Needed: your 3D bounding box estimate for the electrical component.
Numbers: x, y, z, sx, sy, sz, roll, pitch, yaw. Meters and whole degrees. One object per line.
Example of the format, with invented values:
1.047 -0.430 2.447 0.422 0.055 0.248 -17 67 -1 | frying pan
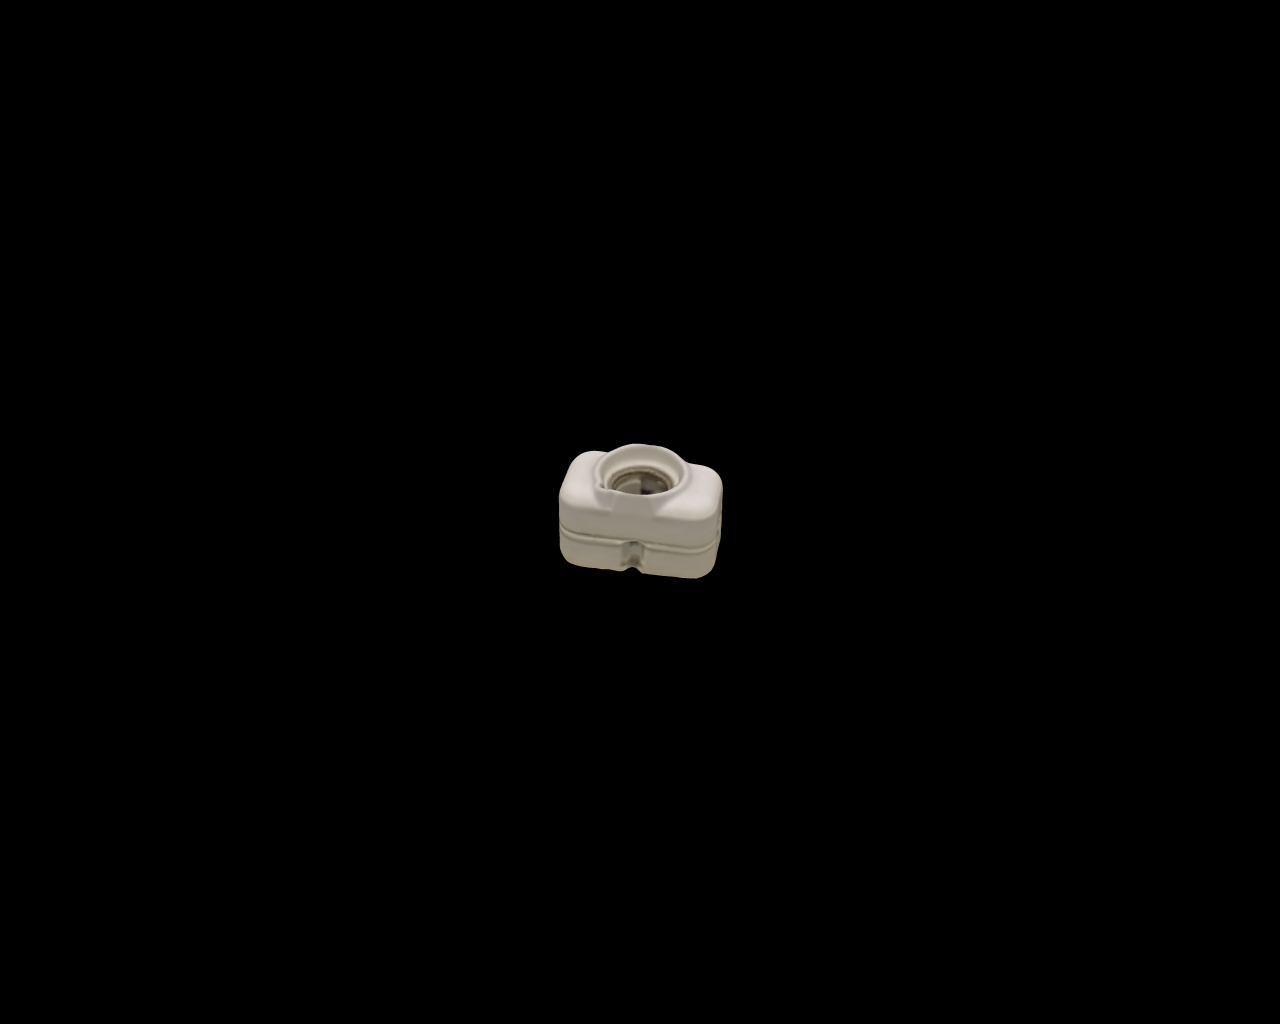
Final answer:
0.001 -0.003 0.650 0.095 0.059 0.054 7 40 9 | electrical component
